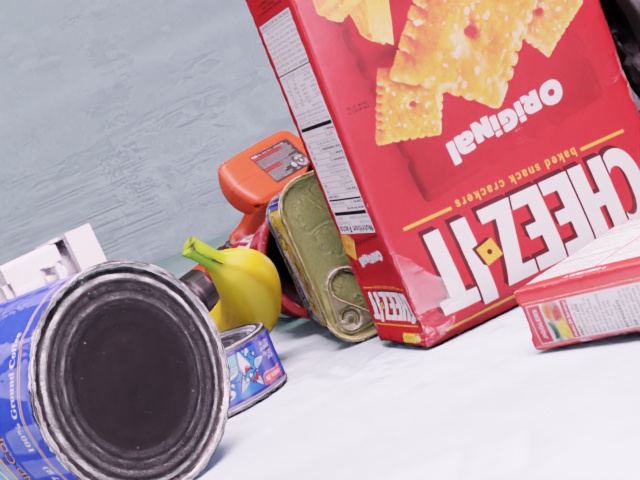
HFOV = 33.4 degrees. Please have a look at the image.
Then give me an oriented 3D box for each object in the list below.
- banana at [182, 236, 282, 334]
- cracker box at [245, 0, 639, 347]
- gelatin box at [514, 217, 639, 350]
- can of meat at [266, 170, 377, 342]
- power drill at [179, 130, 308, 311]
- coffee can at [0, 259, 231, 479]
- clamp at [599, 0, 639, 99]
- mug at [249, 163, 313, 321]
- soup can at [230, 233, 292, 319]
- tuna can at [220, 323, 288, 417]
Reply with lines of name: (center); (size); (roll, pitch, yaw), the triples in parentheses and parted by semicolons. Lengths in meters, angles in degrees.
banana: (-0.065, 0.049, 0.666); (0.198, 0.069, 0.037); (120, 169, -57)
cracker box: (0.075, -0.073, 0.562); (0.164, 0.214, 0.072); (-24, 6, -17)
gelatin box: (0.135, 0.012, 0.435); (0.089, 0.030, 0.073); (-25, 4, -39)
can of meat: (0.009, 0.008, 0.652); (0.057, 0.102, 0.084); (-24, 3, -10)
power drill: (-0.077, -0.001, 0.969); (0.184, 0.057, 0.188); (-37, -18, -42)
coffee can: (-0.125, 0.074, 0.496); (0.141, 0.103, 0.102); (-18, 6, 43)
clamp: (0.186, -0.088, 0.578); (0.039, 0.171, 0.120); (-26, -5, -6)
mug: (-0.005, 0.001, 0.745); (0.093, 0.117, 0.082); (2, -7, -13)
soup can: (-0.038, 0.027, 0.852); (0.068, 0.068, 0.102); (-23, 5, -13)
tuna can: (-0.063, 0.077, 0.594); (0.086, 0.034, 0.086); (-22, 4, 2)
